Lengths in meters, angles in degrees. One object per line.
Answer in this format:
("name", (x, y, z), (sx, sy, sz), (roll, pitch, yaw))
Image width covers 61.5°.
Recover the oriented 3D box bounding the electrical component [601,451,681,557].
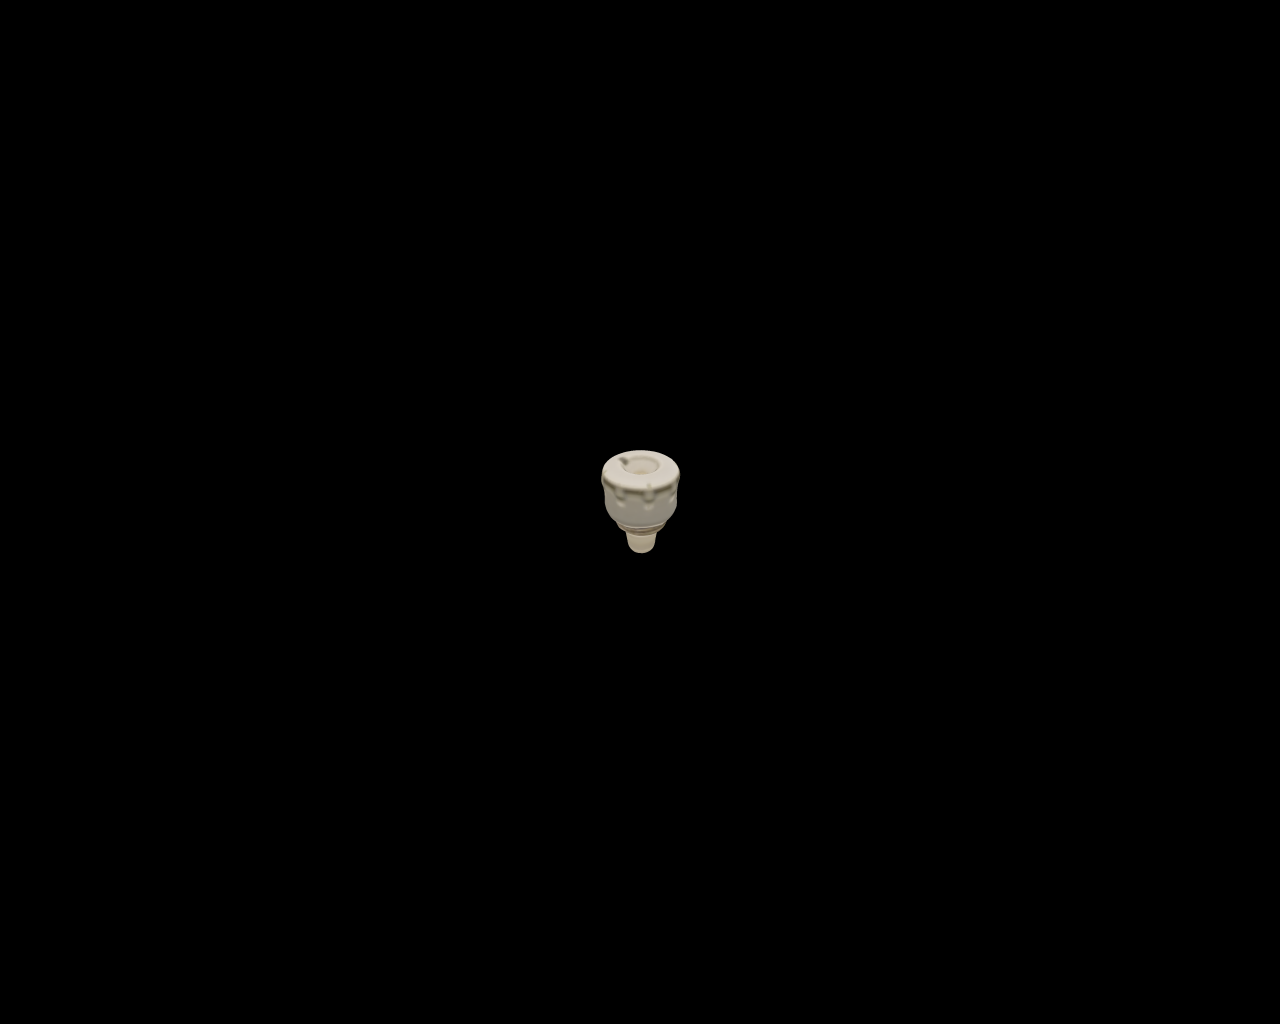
("electrical component", (0.001, -0.003, 0.650), (0.048, 0.062, 0.048), (0, 32, 0))
